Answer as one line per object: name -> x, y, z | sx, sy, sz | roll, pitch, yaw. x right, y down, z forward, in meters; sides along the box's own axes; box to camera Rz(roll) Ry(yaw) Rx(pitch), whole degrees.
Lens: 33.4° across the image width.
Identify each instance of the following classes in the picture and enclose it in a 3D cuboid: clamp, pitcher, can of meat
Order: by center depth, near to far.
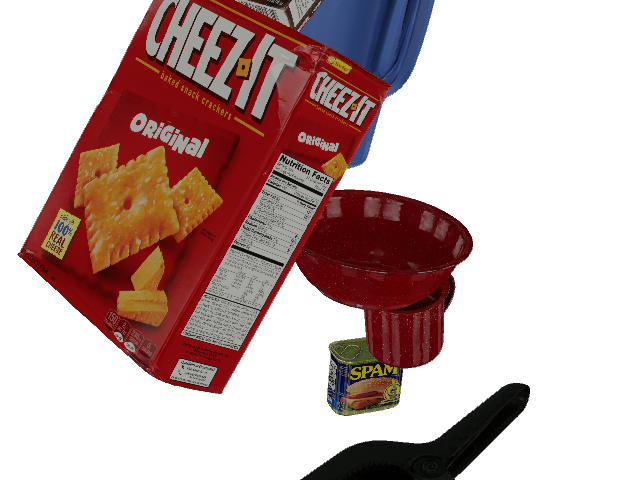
clamp -> 0.075, 0.156, 0.709 | 0.210, 0.036, 0.164 | -5, 28, -4
pitcher -> 0.025, -0.197, 1.072 | 0.145, 0.243, 0.149 | 11, 19, -1
can of meat -> 0.060, 0.178, 1.407 | 0.102, 0.084, 0.057 | -5, 25, -22

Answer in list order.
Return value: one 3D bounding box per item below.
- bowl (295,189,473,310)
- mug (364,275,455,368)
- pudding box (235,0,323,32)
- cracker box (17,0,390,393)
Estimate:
bowl -> 0.042, 0.013, 0.885 | 0.162, 0.055, 0.162 | 6, 24, -3
mug -> 0.096, 0.072, 1.112 | 0.117, 0.081, 0.093 | -30, 43, -32
pudding box -> -0.048, -0.202, 0.798 | 0.114, 0.090, 0.039 | 21, -28, 22
cracker box -> -0.080, -0.040, 0.657 | 0.164, 0.214, 0.072 | 34, 8, 40
